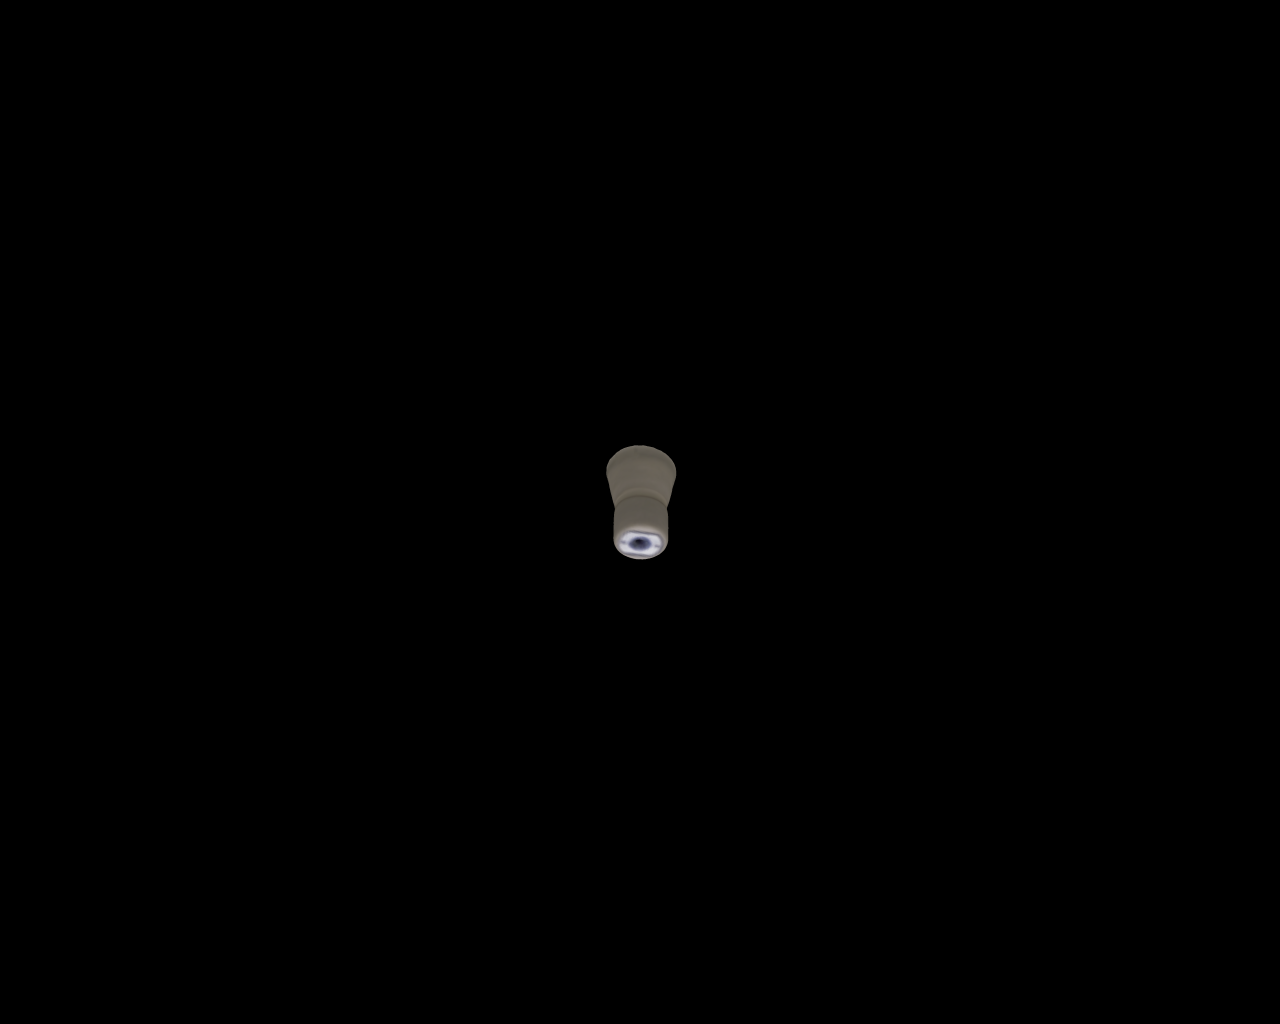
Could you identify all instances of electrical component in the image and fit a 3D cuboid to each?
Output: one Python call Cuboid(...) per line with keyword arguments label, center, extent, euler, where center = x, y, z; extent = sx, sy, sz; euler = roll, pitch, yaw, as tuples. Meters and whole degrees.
Cuboid(label="electrical component", center=(0.001, -0.003, 0.650), extent=(0.044, 0.065, 0.044), euler=(0, -43, 0))
